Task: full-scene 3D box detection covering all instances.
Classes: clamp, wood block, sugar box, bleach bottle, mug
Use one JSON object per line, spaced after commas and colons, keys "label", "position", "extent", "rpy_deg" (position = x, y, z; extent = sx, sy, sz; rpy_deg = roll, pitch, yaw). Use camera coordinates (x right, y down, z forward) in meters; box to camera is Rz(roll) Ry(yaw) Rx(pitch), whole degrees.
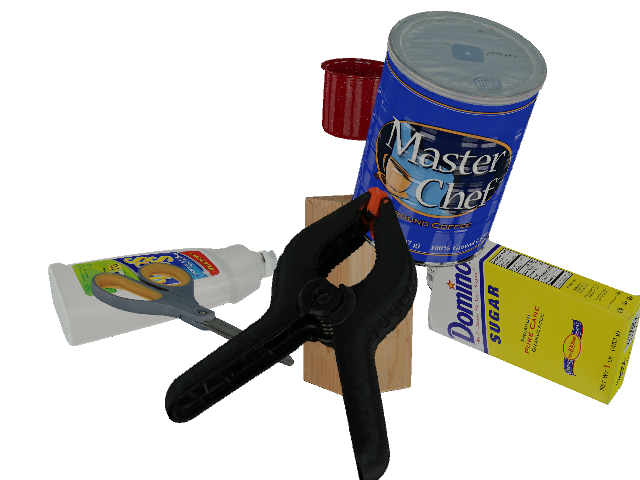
{"label": "clamp", "position": [0.010, 0.047, 0.563], "extent": [0.120, 0.171, 0.039], "rpy_deg": [26, -27, 19]}
{"label": "wood block", "position": [0.041, 0.056, 1.166], "extent": [0.090, 0.206, 0.091], "rpy_deg": [-5, 10, -36]}
{"label": "sugar box", "position": [0.181, 0.064, 0.925], "extent": [0.176, 0.093, 0.048], "rpy_deg": [20, 33, 25]}
{"label": "bleach bottle", "position": [-0.172, 0.047, 1.210], "extent": [0.250, 0.068, 0.103], "rpy_deg": [-13, 36, -19]}
{"label": "mug", "position": [0.051, -0.174, 1.305], "extent": [0.093, 0.081, 0.117], "rpy_deg": [17, 26, 29]}

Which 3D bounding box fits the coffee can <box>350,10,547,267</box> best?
{"label": "coffee can", "position": [0.082, -0.067, 0.718], "extent": [0.102, 0.140, 0.103], "rpy_deg": [7, 40, -6]}

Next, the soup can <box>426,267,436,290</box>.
{"label": "soup can", "position": [0.164, 0.011, 1.326], "extent": [0.068, 0.102, 0.068], "rpy_deg": [-4, 35, 2]}

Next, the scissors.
{"label": "scissors", "position": [-0.096, 0.056, 0.897], "extent": [0.202, 0.016, 0.096], "rpy_deg": [15, 24, 18]}
